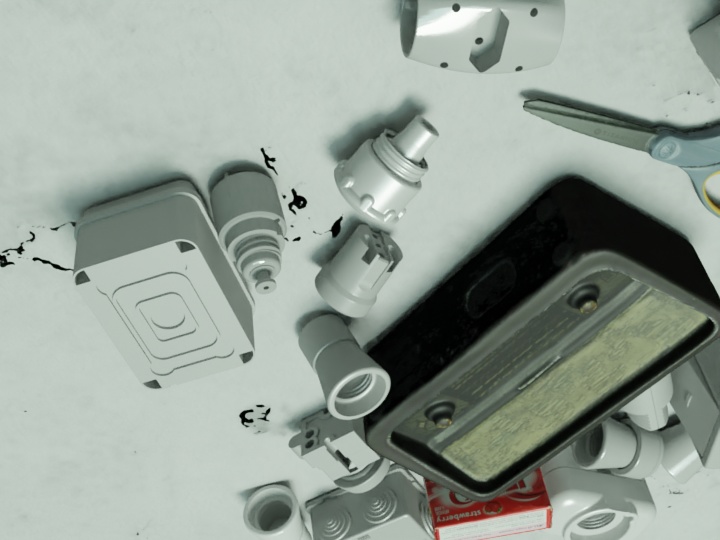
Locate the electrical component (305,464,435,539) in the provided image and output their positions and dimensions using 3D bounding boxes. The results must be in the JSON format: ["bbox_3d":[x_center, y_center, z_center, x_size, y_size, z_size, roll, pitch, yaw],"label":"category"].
[{"bbox_3d":[0.017,0.210,0.859,0.100,0.048,0.099,-26,131,14],"label":"electrical component"}]

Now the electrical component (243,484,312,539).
[{"bbox_3d":[-0.061,0.204,0.846,0.044,0.044,0.065,-15,138,4],"label":"electrical component"}]

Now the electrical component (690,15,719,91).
[{"bbox_3d":[0.242,-0.092,0.549,0.089,0.150,0.062,-31,130,19],"label":"electrical component"}]

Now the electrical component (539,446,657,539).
[{"bbox_3d":[0.182,0.182,0.852,0.095,0.059,0.053,13,129,-20],"label":"electrical component"}]

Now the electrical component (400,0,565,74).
[{"bbox_3d":[0.065,-0.143,0.546,0.077,0.043,0.079,1,132,-10],"label":"electrical component"}]

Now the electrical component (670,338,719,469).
[{"bbox_3d":[0.261,0.096,0.760,0.061,0.096,0.061,-3,132,-6],"label":"electrical component"}]

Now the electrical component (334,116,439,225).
[{"bbox_3d":[0.019,-0.060,0.615,0.048,0.048,0.062,29,116,-30],"label":"electrical component"}]

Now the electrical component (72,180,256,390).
[{"bbox_3d":[-0.115,0.010,0.647,0.078,0.057,0.113,-17,133,6],"label":"electrical component"}]

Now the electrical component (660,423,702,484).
[{"bbox_3d":[0.263,0.129,0.831,0.065,0.044,0.044,-40,126,19],"label":"electrical component"}]

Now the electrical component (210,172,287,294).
[{"bbox_3d":[-0.062,-0.021,0.619,0.040,0.078,0.040,-12,145,-8],"label":"electrical component"}]

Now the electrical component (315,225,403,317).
[{"bbox_3d":[0.000,0.000,0.670,0.040,0.040,0.046,23,119,-27],"label":"electrical component"}]

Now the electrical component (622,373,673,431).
[{"bbox_3d":[0.202,0.081,0.774,0.043,0.043,0.081,-18,132,7],"label":"electrical component"}]

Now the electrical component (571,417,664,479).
[{"bbox_3d":[0.197,0.134,0.820,0.055,0.045,0.045,15,128,-22],"label":"electrical component"}]

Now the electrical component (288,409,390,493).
[{"bbox_3d":[-0.009,0.130,0.784,0.066,0.048,0.055,-28,123,16],"label":"electrical component"}]

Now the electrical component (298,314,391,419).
[{"bbox_3d":[-0.014,0.060,0.704,0.044,0.065,0.044,-17,133,-19],"label":"electrical component"}]
